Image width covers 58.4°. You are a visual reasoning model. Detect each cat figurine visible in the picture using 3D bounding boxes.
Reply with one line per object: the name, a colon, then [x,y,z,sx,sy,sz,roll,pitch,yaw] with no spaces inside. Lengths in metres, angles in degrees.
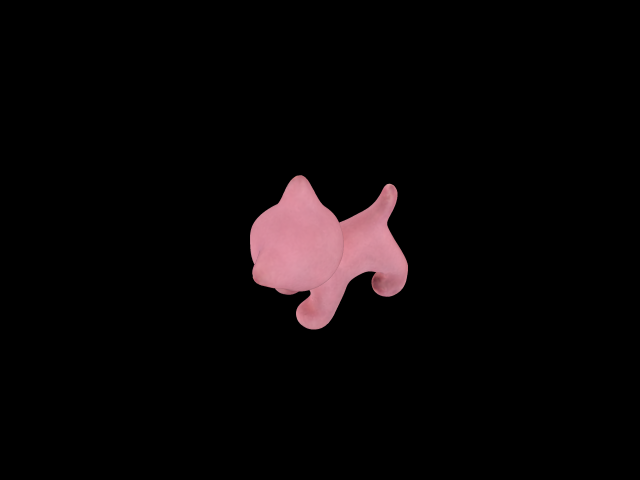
cat figurine: [0.004,0.001,0.400,0.128,0.118,0.067,-25,54,-20]
